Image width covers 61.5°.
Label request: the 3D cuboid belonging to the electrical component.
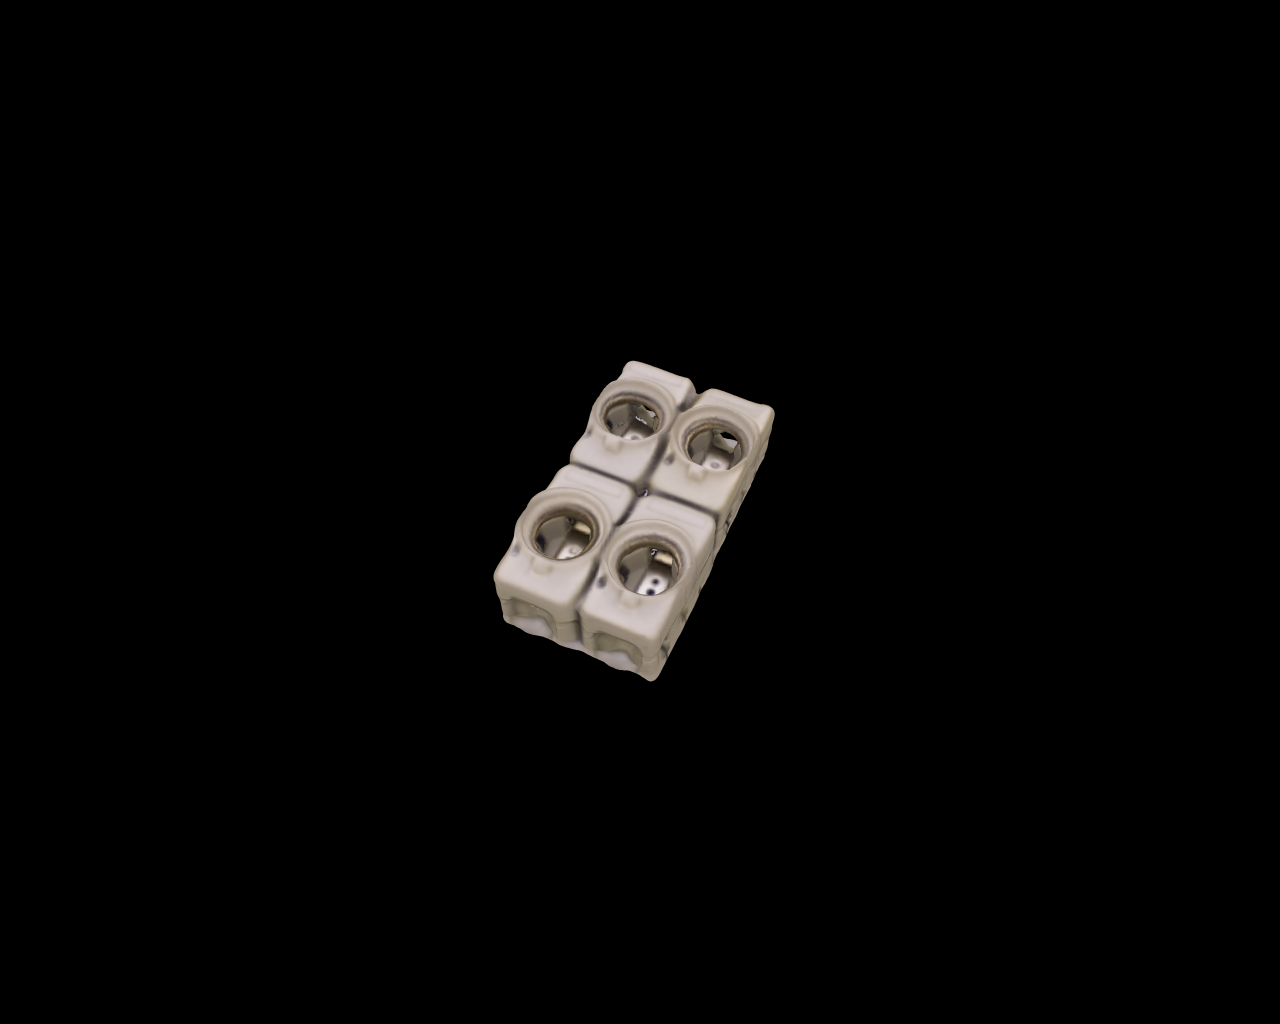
[{"bbox_3d":[0.001,-0.003,0.650,0.105,0.186,0.060,21,-32,14],"label":"electrical component"}]
